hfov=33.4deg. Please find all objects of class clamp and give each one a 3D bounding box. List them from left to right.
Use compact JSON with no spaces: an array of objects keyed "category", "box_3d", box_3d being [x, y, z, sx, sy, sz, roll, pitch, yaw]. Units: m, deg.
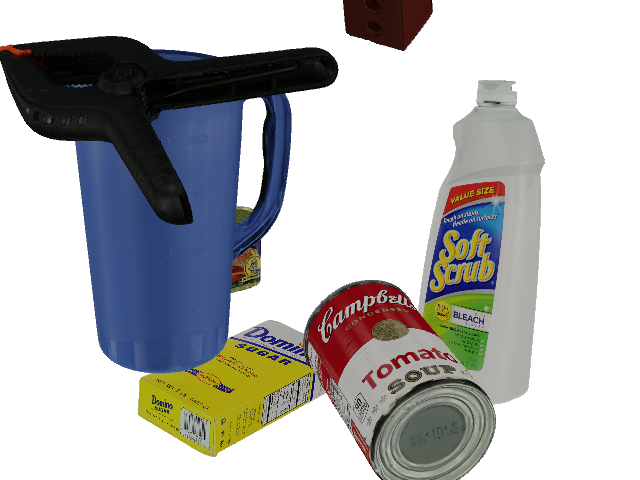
[{"category":"clamp","box_3d":[-0.105,-0.090,0.644,0.210,0.036,0.164,23,47,31]}]

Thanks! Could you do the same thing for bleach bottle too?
[{"category":"bleach bottle","box_3d":[0.126,-0.002,0.857,0.103,0.251,0.067,12,15,42]}]

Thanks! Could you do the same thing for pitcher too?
[{"category":"pitcher","box_3d":[-0.116,-0.023,0.846,0.149,0.243,0.144,11,26,19]}]

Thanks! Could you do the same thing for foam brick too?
[{"category":"foam brick","box_3d":[0.050,-0.191,0.796,0.053,0.051,0.078,21,-32,22]}]

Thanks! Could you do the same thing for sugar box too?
[{"category":"sugar box","box_3d":[-0.070,0.128,0.970,0.093,0.048,0.175,23,30,32]}]

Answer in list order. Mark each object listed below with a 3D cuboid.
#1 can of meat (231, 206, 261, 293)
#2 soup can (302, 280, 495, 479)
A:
[{"category":"can of meat","box_3d":[-0.114,0.014,1.204,0.101,0.084,0.058,-12,23,-38]},{"category":"soup can","box_3d":[0.038,0.074,0.556,0.068,0.068,0.102,0,26,-22]}]
